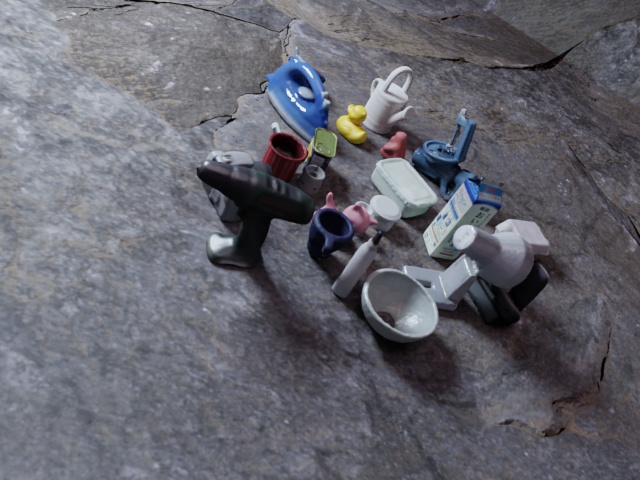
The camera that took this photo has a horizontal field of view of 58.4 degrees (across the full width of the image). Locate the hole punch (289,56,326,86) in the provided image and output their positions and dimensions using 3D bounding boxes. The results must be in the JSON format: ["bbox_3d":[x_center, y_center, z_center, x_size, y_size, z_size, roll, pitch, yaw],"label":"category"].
[{"bbox_3d":[-0.042,-0.467,1.603,0.108,0.091,0.101,36,41,5],"label":"hole punch"}]

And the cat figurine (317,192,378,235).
[{"bbox_3d":[0.056,-0.050,1.240,0.127,0.117,0.067,41,42,10],"label":"cat figurine"}]

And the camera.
[{"bbox_3d":[-0.158,-0.125,1.192,0.137,0.100,0.143,-6,54,-36],"label":"camera"}]

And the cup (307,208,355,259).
[{"bbox_3d":[0.011,0.004,1.177,0.092,0.095,0.118,24,42,-10],"label":"cup"}]

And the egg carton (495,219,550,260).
[{"bbox_3d":[0.539,0.001,1.529,0.151,0.069,0.107,4,49,-29],"label":"egg carton"}]

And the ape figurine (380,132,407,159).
[{"bbox_3d":[0.207,-0.255,1.553,0.078,0.092,0.076,-1,51,-33],"label":"ape figurine"}]

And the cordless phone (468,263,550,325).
[{"bbox_3d":[0.426,0.092,1.282,0.094,0.185,0.147,-6,53,-35],"label":"cordless phone"}]

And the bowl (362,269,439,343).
[{"bbox_3d":[0.148,0.143,1.143,0.168,0.074,0.167,17,43,-17],"label":"bowl"}]

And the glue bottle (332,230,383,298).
[{"bbox_3d":[0.082,0.039,1.128,0.037,0.173,0.078,33,41,1],"label":"glue bottle"}]

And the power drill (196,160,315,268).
[{"bbox_3d":[-0.135,-0.044,1.046,0.230,0.208,0.075,9,46,-25],"label":"power drill"}]

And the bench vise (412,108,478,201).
[{"bbox_3d":[0.373,-0.229,1.533,0.207,0.219,0.122,35,41,3],"label":"bench vise"}]

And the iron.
[{"bbox_3d":[-0.031,-0.371,1.479,0.119,0.141,0.258,-13,58,-39],"label":"iron"}]

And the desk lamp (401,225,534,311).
[{"bbox_3d":[0.318,0.057,1.226,0.204,0.213,0.118,10,46,-24],"label":"desk lamp"}]

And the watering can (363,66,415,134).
[{"bbox_3d":[0.204,-0.398,1.611,0.172,0.194,0.101,43,42,12],"label":"watering can"}]

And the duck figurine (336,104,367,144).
[{"bbox_3d":[0.099,-0.321,1.553,0.078,0.086,0.104,-10,56,-38],"label":"duck figurine"}]
